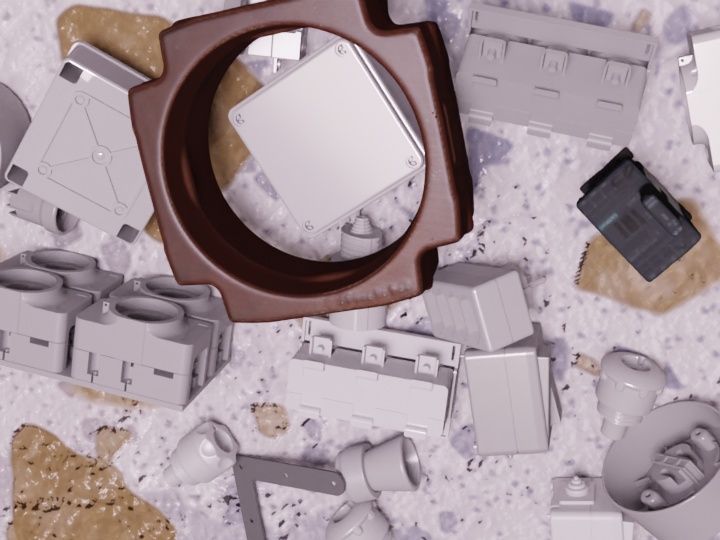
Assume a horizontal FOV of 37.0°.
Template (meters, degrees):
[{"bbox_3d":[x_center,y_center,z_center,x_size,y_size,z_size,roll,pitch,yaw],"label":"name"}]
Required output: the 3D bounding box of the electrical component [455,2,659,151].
[{"bbox_3d":[0.127,-0.126,0.713,0.121,0.063,0.078,13,149,9],"label":"electrical component"}]

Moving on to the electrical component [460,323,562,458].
[{"bbox_3d":[0.114,0.093,0.787,0.061,0.061,0.096,-6,104,15],"label":"electrical component"}]

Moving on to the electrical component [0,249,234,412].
[{"bbox_3d":[-0.200,0.039,0.822,0.186,0.105,0.060,13,108,9],"label":"electrical component"}]

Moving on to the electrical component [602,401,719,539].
[{"bbox_3d":[0.227,0.144,0.759,0.099,0.099,0.064,-42,99,20],"label":"electrical component"}]

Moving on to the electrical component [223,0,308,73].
[{"bbox_3d":[-0.066,-0.175,0.761,0.055,0.048,0.066,7,108,3],"label":"electrical component"}]

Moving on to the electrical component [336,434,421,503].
[{"bbox_3d":[0.014,0.155,0.838,0.055,0.045,0.045,-16,102,17],"label":"electrical component"}]

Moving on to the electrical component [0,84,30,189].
[{"bbox_3d":[-0.305,-0.102,0.827,0.099,0.064,0.099,4,106,12],"label":"electrical component"}]

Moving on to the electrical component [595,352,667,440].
[{"bbox_3d":[0.192,0.094,0.780,0.048,0.048,0.062,16,115,8],"label":"electrical component"}]

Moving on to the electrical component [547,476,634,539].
[{"bbox_3d":[0.174,0.198,0.804,0.061,0.061,0.096,-3,105,14],"label":"electrical component"}]

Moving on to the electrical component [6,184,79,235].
[{"bbox_3d":[-0.248,-0.052,0.843,0.046,0.040,0.040,17,109,14],"label":"electrical component"}]

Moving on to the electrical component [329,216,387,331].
[{"bbox_3d":[0.000,0.000,0.797,0.043,0.043,0.081,6,107,11],"label":"electrical component"}]

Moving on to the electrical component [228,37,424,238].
[{"bbox_3d":[-0.018,-0.097,0.766,0.109,0.056,0.108,-31,97,19],"label":"electrical component"}]

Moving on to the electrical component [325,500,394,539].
[{"bbox_3d":[0.007,0.215,0.858,0.048,0.048,0.062,-37,102,20],"label":"electrical component"}]

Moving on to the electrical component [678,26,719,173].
[{"bbox_3d":[0.242,-0.114,0.704,0.056,0.050,0.089,-10,103,15],"label":"electrical component"}]

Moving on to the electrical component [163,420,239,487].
[{"bbox_3d":[-0.133,0.154,0.873,0.062,0.043,0.043,-36,95,21],"label":"electrical component"}]

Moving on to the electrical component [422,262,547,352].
[{"bbox_3d":[0.097,0.019,0.769,0.076,0.083,0.047,-21,103,-21],"label":"electrical component"}]

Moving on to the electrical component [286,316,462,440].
[{"bbox_3d":[0.010,0.085,0.809,0.121,0.063,0.078,9,108,10],"label":"electrical component"}]

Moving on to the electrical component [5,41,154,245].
[{"bbox_3d":[-0.187,-0.093,0.793,0.109,0.056,0.108,29,111,-15],"label":"electrical component"}]
